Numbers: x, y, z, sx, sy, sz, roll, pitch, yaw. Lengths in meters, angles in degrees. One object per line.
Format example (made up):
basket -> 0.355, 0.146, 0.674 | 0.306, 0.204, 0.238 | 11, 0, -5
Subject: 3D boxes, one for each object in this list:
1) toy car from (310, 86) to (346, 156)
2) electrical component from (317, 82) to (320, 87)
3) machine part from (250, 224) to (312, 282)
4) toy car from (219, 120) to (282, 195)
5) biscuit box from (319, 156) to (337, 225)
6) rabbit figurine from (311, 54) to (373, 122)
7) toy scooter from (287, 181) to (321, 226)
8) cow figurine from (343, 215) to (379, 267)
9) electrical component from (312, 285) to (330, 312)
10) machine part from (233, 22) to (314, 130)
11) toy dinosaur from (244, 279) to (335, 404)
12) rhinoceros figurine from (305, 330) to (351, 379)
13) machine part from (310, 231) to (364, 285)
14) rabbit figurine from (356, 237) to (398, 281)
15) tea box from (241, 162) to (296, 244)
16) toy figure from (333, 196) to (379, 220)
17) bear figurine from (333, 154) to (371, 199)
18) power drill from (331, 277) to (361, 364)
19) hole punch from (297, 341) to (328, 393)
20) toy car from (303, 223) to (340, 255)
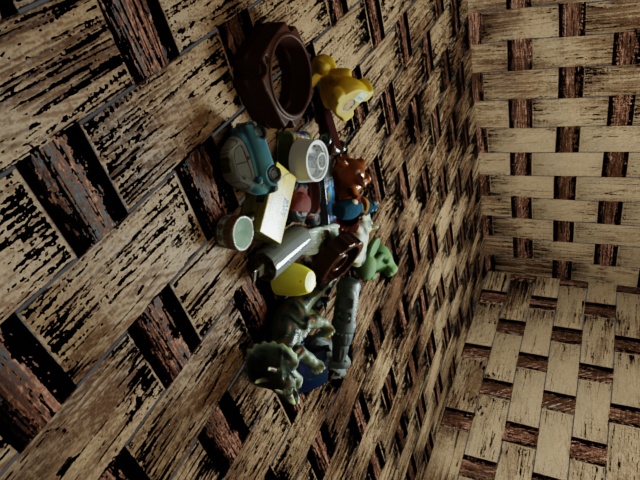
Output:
toy car -> 0.011, -0.314, 1.419 | 0.089, 0.053, 0.202 | 7, 63, -56
electrical component -> 0.007, -0.442, 1.463 | 0.094, 0.021, 0.063 | 48, 53, -53
machine part -> -0.092, 0.028, 1.295 | 0.243, 0.079, 0.079 | -40, 129, -51
toy car -> -0.156, -0.162, 1.121 | 0.103, 0.109, 0.161 | -29, 112, -38
biscuit box -> 0.000, -0.142, 1.460 | 0.059, 0.063, 0.202 | -40, 130, -54
rabbit figurine -> 0.024, -0.401, 1.365 | 0.162, 0.122, 0.173 | -5, 60, -49
toy scooter -> -0.043, -0.108, 1.371 | 0.184, 0.075, 0.135 | 5, 91, -66
cow figurine -> 0.123, -0.010, 1.696 | 0.127, 0.086, 0.195 | 32, 64, -53
electrical component -> -0.007, 0.163, 1.518 | 0.102, 0.045, 0.078 | 19, 79, -62
machine part -> -0.096, -0.367, 1.212 | 0.201, 0.087, 0.200 | -65, 147, -30
toy dinosaur -> -0.071, 0.226, 1.334 | 0.192, 0.131, 0.405 | 41, 43, -32
rhinoceros figurine -> 0.027, 0.337, 1.553 | 0.190, 0.112, 0.073 | 49, 23, -38
machine part -> 0.044, 0.055, 1.510 | 0.179, 0.056, 0.179 | -43, 160, -19
rabbit figurine -> 0.175, 0.068, 1.767 | 0.170, 0.121, 0.159 | -29, 114, -61
tea box -> -0.121, -0.085, 1.234 | 0.098, 0.068, 0.169 | 32, 66, -59
toy figure -> 0.104, -0.092, 1.509 | 0.154, 0.064, 0.057 | -14, 85, -45
bear figurine -> 0.088, -0.190, 1.491 | 0.132, 0.120, 0.196 | -48, 179, -20
power drill -> 0.067, 0.203, 1.506 | 0.207, 0.086, 0.231 | -49, 146, -73
hole punch -> -0.040, 0.347, 1.448 | 0.116, 0.092, 0.142 | -29, 124, -53
toy car -> -0.003, -0.004, 1.484 | 0.201, 0.056, 0.073 | -17, 110, -61
